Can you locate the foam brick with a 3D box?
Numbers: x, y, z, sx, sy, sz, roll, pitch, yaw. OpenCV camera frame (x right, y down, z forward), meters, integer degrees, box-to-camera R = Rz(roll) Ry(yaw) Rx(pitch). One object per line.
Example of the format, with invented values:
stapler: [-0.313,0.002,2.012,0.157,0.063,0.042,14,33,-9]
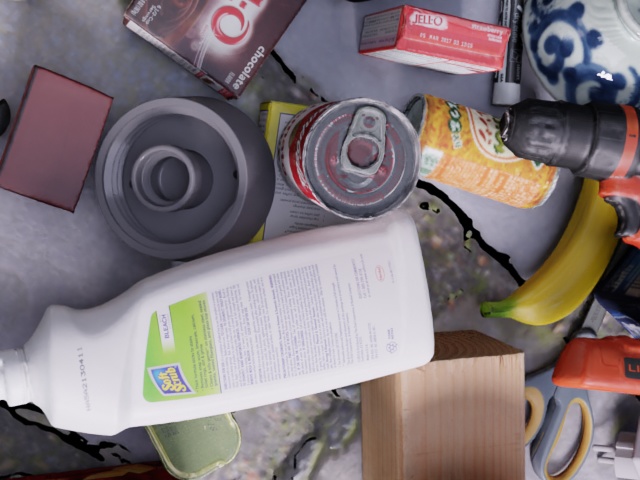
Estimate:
foam brick: [-0.166,-0.063,0.667,0.051,0.053,0.078,19,92,-15]

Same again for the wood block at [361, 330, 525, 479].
wood block: [0.083,0.173,0.732,0.090,0.090,0.206,-3,96,-14]

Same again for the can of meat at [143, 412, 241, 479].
can of meat: [-0.094,0.096,0.684,0.057,0.084,0.102,-28,102,-9]

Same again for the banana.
banana: [0.187,-0.014,0.755,0.069,0.037,0.197,39,77,-39]

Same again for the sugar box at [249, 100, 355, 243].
sugar box: [-0.005,0.001,0.715,0.093,0.048,0.176,8,96,-13]

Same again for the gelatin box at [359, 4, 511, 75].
gelatin box: [0.073,-0.130,0.697,0.073,0.089,0.030,9,94,-14]

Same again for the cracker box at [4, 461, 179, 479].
cracker box: [-0.177,0.190,0.633,0.213,0.164,0.072,-4,94,-13]

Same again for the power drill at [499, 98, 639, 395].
power drill: [0.198,0.005,0.690,0.184,0.057,0.187,8,84,-8]

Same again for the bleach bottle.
bleach bottle: [-0.062,0.049,0.614,0.250,0.068,0.102,-9,88,-19]

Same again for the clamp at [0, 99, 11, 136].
clamp: [-0.279,-0.034,0.649,0.120,0.039,0.171,28,89,-13]

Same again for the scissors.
scissors: [0.174,0.080,0.782,0.096,0.016,0.202,8,93,-14]

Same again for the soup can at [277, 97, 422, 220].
soup can: [0.014,-0.050,0.636,0.068,0.102,0.068,-1,96,-11]

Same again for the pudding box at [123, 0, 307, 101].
pudding box: [-0.060,-0.161,0.688,0.090,0.039,0.113,35,87,-14]

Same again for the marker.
marker: [0.134,-0.155,0.746,0.020,0.020,0.121,2,95,-14]
